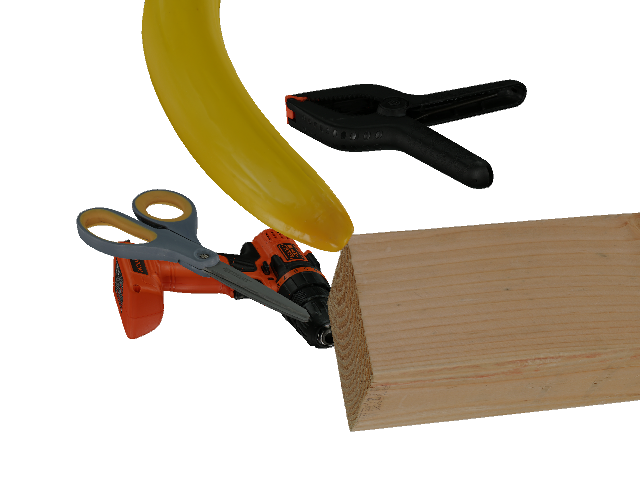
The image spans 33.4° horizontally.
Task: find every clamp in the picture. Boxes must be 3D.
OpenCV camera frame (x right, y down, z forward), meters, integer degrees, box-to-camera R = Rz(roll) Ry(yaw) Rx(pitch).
[{"bbox_3d":[0.073,-0.108,0.932,0.210,0.036,0.164,12,36,23],"label":"clamp"}]

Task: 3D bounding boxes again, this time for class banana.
[{"bbox_3d":[-0.043,-0.075,0.496,0.069,0.198,0.037,-13,-30,-9],"label":"banana"}]

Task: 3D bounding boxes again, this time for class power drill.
[{"bbox_3d":[-0.084,0.046,0.953,0.187,0.057,0.185,-1,24,-20],"label":"power drill"}]

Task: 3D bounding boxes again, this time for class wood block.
[{"bbox_3d":[0.116,0.048,0.637,0.206,0.091,0.090,-5,-30,-10],"label":"wood block"}]

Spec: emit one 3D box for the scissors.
[{"bbox_3d":[-0.079,0.004,0.761,0.202,0.016,0.096,16,34,20],"label":"scissors"}]
